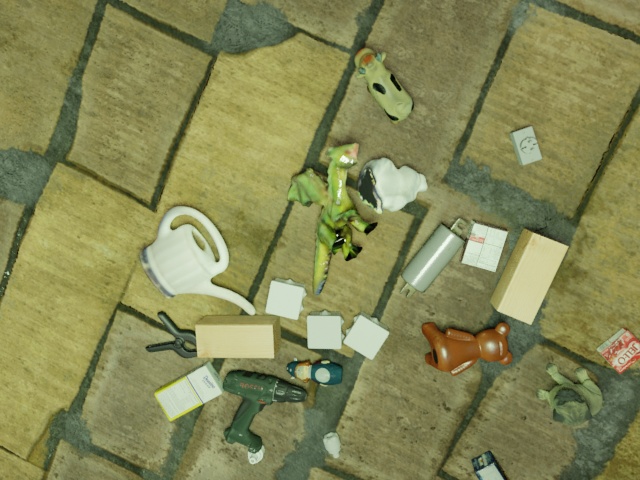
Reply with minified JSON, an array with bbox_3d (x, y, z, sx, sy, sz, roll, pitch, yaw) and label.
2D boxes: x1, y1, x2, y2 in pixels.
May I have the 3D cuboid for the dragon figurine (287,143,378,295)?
[{"bbox_3d":[0.004,-0.065,1.292,0.246,0.123,0.402,52,129,25],"label":"dragon figurine"}]

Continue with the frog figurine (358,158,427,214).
[{"bbox_3d":[0.179,-0.142,1.280,0.161,0.121,0.138,-21,86,-26],"label":"frog figurine"}]

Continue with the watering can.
[{"bbox_3d":[-0.331,0.084,1.355,0.223,0.105,0.347,-28,93,11],"label":"watering can"}]
